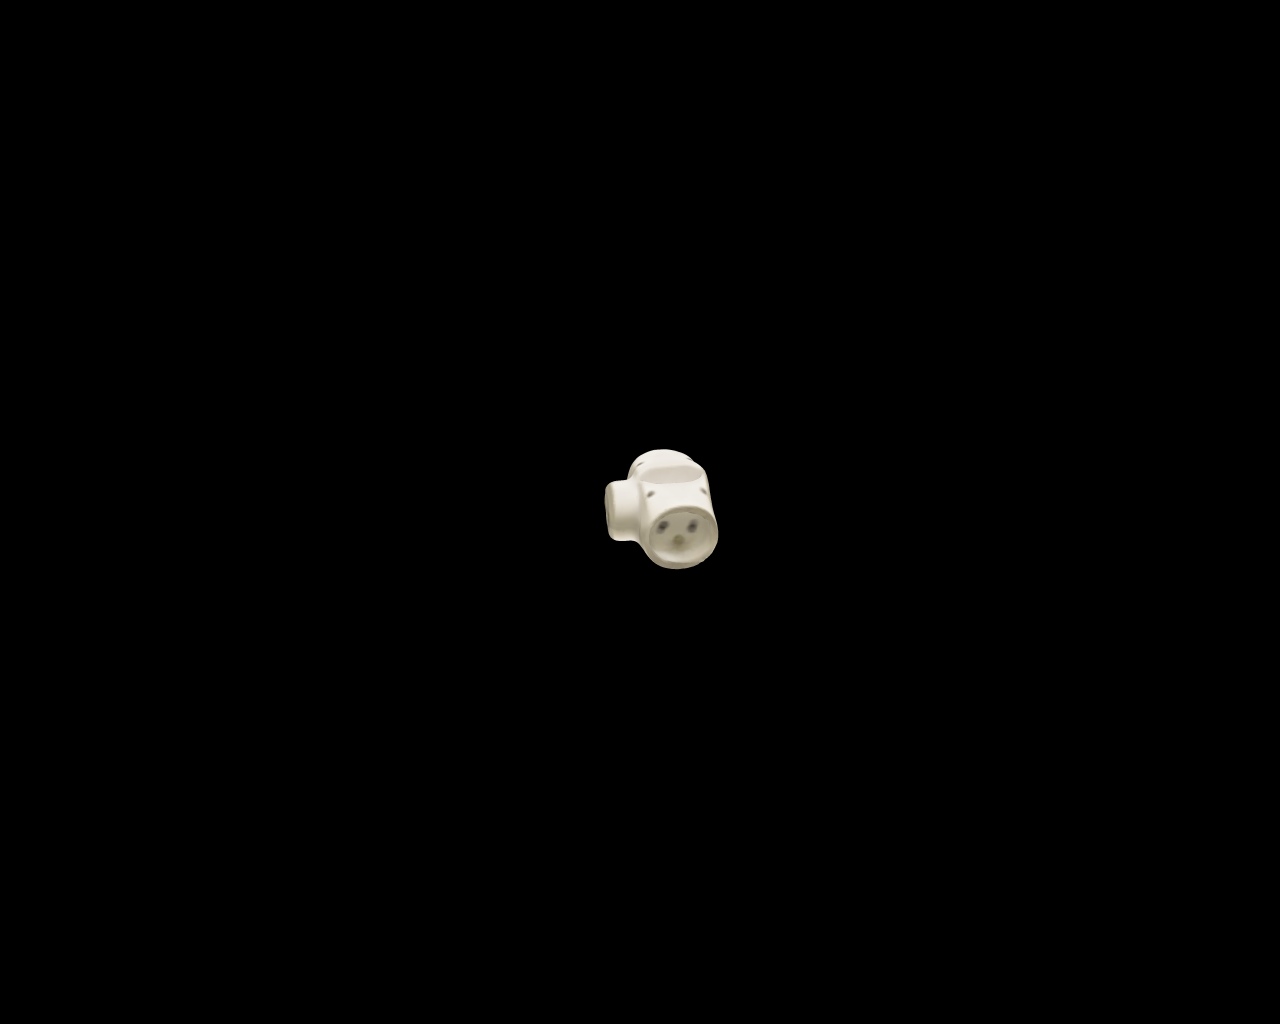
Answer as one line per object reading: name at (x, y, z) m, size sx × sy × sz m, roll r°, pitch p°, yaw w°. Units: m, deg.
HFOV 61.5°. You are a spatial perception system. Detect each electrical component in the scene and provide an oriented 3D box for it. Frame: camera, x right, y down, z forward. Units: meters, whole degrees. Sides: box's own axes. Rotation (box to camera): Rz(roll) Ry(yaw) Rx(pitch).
electrical component at (0.001, -0.003, 0.650) m, size 0.079 × 0.043 × 0.077 m, roll -4°, pitch 30°, yaw -6°
